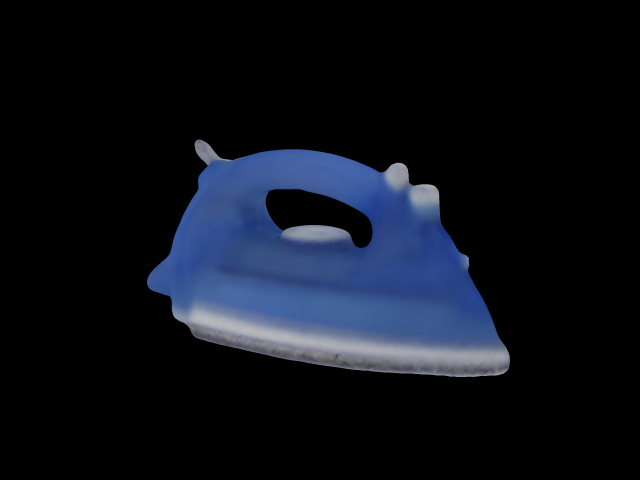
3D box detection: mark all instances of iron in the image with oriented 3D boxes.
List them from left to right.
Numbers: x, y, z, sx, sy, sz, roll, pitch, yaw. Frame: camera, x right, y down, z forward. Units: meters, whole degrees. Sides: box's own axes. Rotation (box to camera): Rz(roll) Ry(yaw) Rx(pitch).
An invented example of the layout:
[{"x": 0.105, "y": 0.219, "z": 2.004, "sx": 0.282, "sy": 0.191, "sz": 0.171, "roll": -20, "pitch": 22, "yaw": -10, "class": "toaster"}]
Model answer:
[{"x": 0.004, "y": 0.001, "z": 0.400, "sx": 0.257, "sy": 0.141, "sz": 0.119, "roll": 5, "pitch": 11, "yaw": 28, "class": "iron"}]
